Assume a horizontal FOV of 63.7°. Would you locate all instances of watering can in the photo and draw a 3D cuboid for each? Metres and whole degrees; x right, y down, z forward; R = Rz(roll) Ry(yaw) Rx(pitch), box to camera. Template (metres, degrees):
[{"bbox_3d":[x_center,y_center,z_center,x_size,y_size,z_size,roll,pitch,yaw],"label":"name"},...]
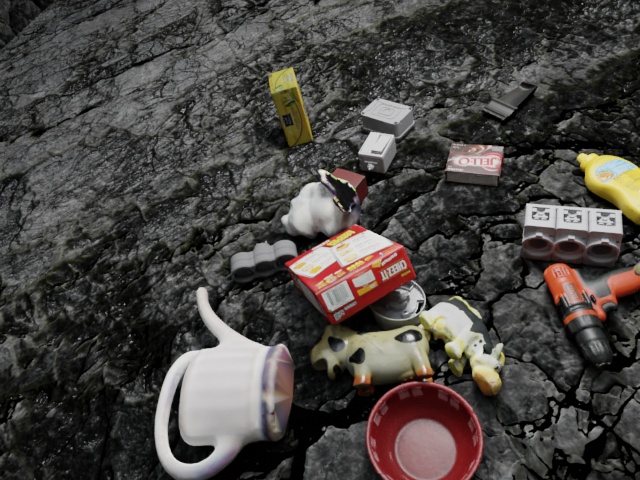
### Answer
[{"bbox_3d":[-0.150,0.213,0.853,0.224,0.356,0.101,-6,-43,9],"label":"watering can"}]

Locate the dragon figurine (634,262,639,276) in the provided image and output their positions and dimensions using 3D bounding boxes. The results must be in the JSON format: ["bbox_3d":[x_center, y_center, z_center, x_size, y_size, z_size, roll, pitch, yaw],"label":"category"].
[{"bbox_3d":[0.699,0.061,0.731,0.409,0.247,0.120,-24,-22,6],"label":"dragon figurine"}]

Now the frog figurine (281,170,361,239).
[{"bbox_3d":[0.003,-0.054,1.073,0.156,0.138,0.124,-47,-13,34],"label":"frog figurine"}]
